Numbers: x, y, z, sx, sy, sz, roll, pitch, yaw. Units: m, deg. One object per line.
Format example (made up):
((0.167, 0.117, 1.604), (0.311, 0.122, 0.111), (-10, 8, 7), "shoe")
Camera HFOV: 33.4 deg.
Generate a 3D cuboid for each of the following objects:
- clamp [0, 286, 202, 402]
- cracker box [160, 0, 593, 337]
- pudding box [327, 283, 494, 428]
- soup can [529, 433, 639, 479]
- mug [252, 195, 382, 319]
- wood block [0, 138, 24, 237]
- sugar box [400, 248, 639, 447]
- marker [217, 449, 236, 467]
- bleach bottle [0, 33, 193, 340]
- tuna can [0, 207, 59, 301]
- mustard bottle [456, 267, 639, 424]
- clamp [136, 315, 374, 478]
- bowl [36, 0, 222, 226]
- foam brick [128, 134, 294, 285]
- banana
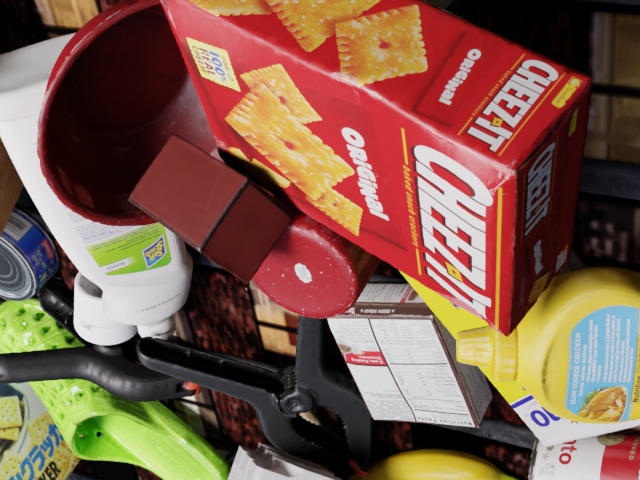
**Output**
((-0.183, 0.098, 0.877), (0.171, 0.120, 0.039), (18, 128, 11), "clamp")
((0.028, -0.057, 0.565), (0.214, 0.072, 0.164), (32, 159, 25), "cracker box")
((0.065, 0.083, 0.765), (0.090, 0.039, 0.113), (-2, 129, 33), "pudding box")
((0.204, 0.167, 0.735), (0.102, 0.068, 0.068), (0, 128, 33), "soup can")
((-0.005, 0.001, 0.699), (0.093, 0.081, 0.117), (44, 137, -11), "mug")
((-0.279, -0.075, 0.748), (0.090, 0.090, 0.206), (13, 148, 3), "wood block")
((0.138, 0.054, 0.687), (0.094, 0.048, 0.176), (-26, 110, 40), "sugar box")
((-0.068, 0.206, 0.972), (0.121, 0.020, 0.020), (10, 133, 23), "marker")
((-0.155, -0.020, 0.764), (0.102, 0.068, 0.251), (-19, 130, -9), "bleach bottle")
((-0.266, 0.011, 0.903), (0.086, 0.033, 0.086), (17, 135, 17), "tuna can")
((0.175, 0.062, 0.616), (0.191, 0.058, 0.096), (-1, 121, 5), "mustard bottle")
((-0.014, 0.108, 0.822), (0.165, 0.036, 0.209), (-33, 118, 25), "clamp")
((-0.107, -0.089, 0.655), (0.055, 0.161, 0.162), (46, 149, 37), "bowl")
((-0.066, -0.020, 0.639), (0.078, 0.051, 0.053), (32, 177, 41), "foam brick")
((0.071, 0.203, 0.872), (0.198, 0.037, 0.069), (-20, 116, 42), "banana")
